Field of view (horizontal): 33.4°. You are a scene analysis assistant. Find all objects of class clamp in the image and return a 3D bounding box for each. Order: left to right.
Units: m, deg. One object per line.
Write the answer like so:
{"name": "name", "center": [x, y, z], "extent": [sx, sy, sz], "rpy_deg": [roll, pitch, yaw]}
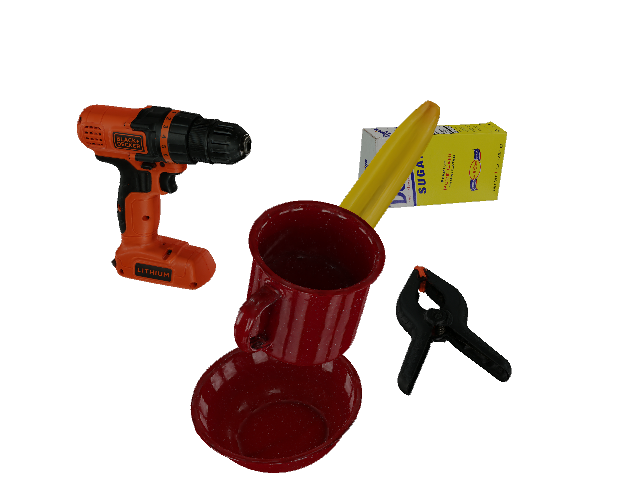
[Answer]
{"name": "clamp", "center": [0.138, 0.096, 1.158], "extent": [0.120, 0.171, 0.039], "rpy_deg": [4, -44, -6]}

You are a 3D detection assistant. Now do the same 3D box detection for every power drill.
{"name": "power drill", "center": [-0.151, -0.045, 1.081], "extent": [0.185, 0.188, 0.057], "rpy_deg": [10, 30, 21]}

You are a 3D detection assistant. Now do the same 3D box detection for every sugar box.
{"name": "sugar box", "center": [0.135, -0.091, 1.292], "extent": [0.176, 0.093, 0.048], "rpy_deg": [-7, 26, -22]}

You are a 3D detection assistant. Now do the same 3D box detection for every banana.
{"name": "banana", "center": [0.045, -0.037, 0.940], "extent": [0.037, 0.197, 0.070], "rpy_deg": [37, -20, -7]}

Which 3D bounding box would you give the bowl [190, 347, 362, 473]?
{"name": "bowl", "center": [-0.039, 0.165, 1.009], "extent": [0.162, 0.055, 0.162], "rpy_deg": [-5, 38, 4]}

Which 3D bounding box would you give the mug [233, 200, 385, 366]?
{"name": "mug", "center": [-0.016, 0.038, 0.733], "extent": [0.093, 0.082, 0.117], "rpy_deg": [33, 46, 21]}
